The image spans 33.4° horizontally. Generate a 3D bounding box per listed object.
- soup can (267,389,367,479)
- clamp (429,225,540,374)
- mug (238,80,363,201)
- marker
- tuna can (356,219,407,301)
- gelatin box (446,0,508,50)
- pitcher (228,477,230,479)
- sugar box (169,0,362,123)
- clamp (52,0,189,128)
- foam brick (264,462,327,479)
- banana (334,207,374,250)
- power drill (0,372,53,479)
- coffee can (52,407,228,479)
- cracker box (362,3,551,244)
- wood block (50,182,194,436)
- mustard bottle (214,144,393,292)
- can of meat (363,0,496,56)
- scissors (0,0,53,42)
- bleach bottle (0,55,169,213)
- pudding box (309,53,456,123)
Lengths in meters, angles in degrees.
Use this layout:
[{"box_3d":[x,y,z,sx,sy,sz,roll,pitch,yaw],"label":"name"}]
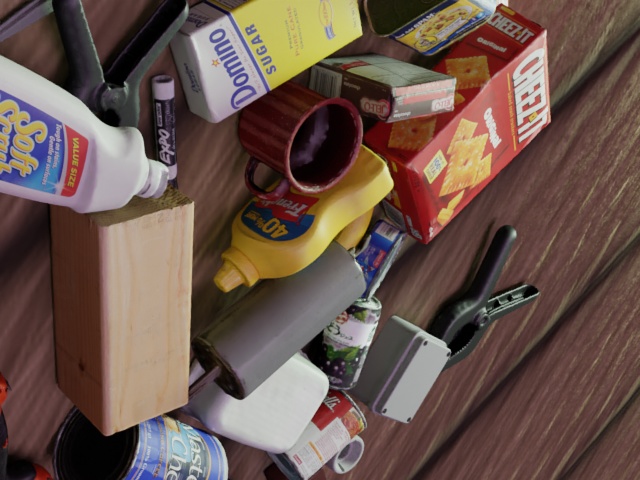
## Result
[{"box_3d":[-0.006,0.222,1.220,0.102,0.069,0.068,-38,137,-21],"label":"soup can"},{"box_3d":[0.204,0.097,1.378,0.210,0.036,0.164,-51,141,-5],"label":"clamp"},{"box_3d":[-0.028,-0.089,0.983,0.093,0.082,0.117,32,90,-50],"label":"mug"},{"box_3d":[-0.134,-0.084,0.928,0.020,0.020,0.121,-23,130,-34],"label":"marker"},{"box_3d":[0.058,0.021,1.153,0.086,0.034,0.086,-58,171,-15],"label":"tuna can"},{"box_3d":[0.157,-0.250,1.110,0.089,0.030,0.073,-33,133,-27],"label":"gelatin box"},{"box_3d":[-0.155,0.364,1.127,0.242,0.149,0.145,-39,152,-16],"label":"pitcher"},{"box_3d":[-0.045,-0.184,0.933,0.176,0.048,0.093,-37,136,-25],"label":"sugar box"},{"box_3d":[-0.164,-0.126,0.850,0.120,0.039,0.172,-11,131,-36],"label":"clamp"},{"box_3d":[-0.024,0.293,1.260,0.053,0.051,0.078,-37,136,-23],"label":"foam brick"},{"box_3d":[0.007,0.005,1.118,0.069,0.037,0.198,28,93,-41],"label":"banana"},{"box_3d":[-0.318,0.202,0.898,0.184,0.057,0.188,-29,136,-35],"label":"power drill"},{"box_3d":[-0.169,0.213,1.019,0.103,0.103,0.140,-56,140,-2],"label":"coffee can"},{"box_3d":[0.152,-0.118,1.132,0.213,0.072,0.164,-43,150,-13],"label":"cracker box"},{"box_3d":[-0.171,0.051,0.921,0.090,0.091,0.206,-18,127,-37],"label":"wood block"},{"box_3d":[-0.026,-0.019,1.019,0.191,0.096,0.058,-43,139,-16],"label":"mustard bottle"},{"box_3d":[0.108,-0.226,1.025,0.102,0.057,0.083,-27,157,32],"label":"can of meat"},{"box_3d":[-0.162,-0.197,0.828,0.201,0.016,0.096,-50,140,-9],"label":"scissors"},{"box_3d":[-0.217,-0.083,0.775,0.250,0.068,0.103,17,107,-40],"label":"bleach bottle"},{"box_3d":[0.058,-0.145,1.011,0.089,0.114,0.039,-14,120,-40],"label":"pudding box"}]
